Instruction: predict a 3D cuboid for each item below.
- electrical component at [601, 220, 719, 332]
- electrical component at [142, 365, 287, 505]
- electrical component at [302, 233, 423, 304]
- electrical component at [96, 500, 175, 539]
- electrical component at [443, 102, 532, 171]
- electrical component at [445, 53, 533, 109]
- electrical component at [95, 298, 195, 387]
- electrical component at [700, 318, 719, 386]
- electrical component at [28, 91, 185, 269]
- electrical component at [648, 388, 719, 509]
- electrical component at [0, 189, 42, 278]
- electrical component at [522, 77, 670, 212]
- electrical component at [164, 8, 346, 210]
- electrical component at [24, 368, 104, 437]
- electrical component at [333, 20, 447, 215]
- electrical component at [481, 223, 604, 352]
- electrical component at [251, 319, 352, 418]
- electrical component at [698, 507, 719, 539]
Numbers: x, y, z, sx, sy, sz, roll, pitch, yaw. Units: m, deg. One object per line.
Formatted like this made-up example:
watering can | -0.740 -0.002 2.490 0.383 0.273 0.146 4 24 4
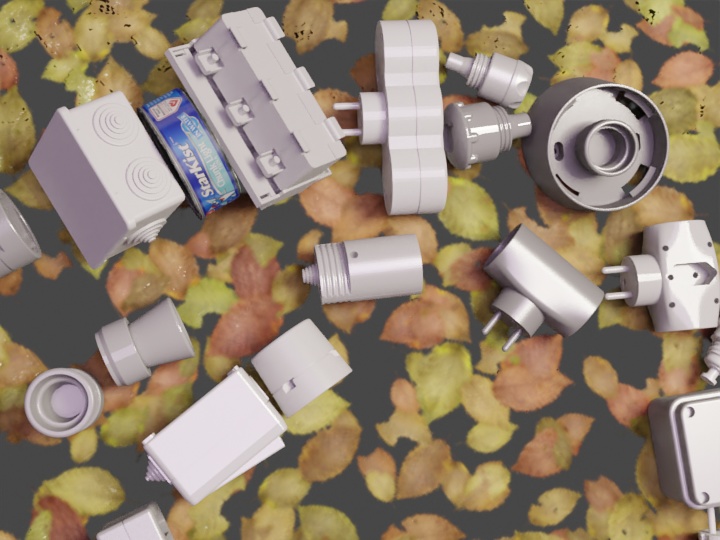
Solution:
electrical component | 0.213 0.007 0.774 0.079 0.043 0.077 -5 86 -7
electrical component | -0.099 0.116 0.721 0.096 0.062 0.061 -39 90 -8
electrical component | 0.000 0.000 0.751 0.081 0.043 0.043 -6 86 -7
electrical component | -0.159 0.202 0.714 0.077 0.047 0.065 -26 88 -8
electrical component | 0.091 -0.099 0.771 0.062 0.048 0.048 -12 86 -14
electrical component | 0.092 -0.141 0.779 0.061 0.035 0.035 20 83 0
electrical component | -0.146 0.050 0.731 0.055 0.045 0.045 -24 88 -7
electrical component | 0.275 0.050 0.778 0.040 0.040 0.078 40 82 -1
electrical component | -0.168 -0.060 0.712 0.048 0.100 0.099 -31 89 -34
electrical component | 0.271 0.121 0.763 0.113 0.057 0.078 -8 86 -7
electrical component | -0.250 -0.020 0.722 0.047 0.055 0.055 -31 89 -4
electrical component | 0.171 -0.091 0.780 0.099 0.064 0.099 -1 99 -8
electrical component | -0.067 -0.112 0.738 0.079 0.063 0.121 -30 88 -49
electrical component | -0.196 0.088 0.717 0.045 0.055 0.045 1 85 -6
electrical component | 0.018 -0.107 0.758 0.074 0.052 0.138 -3 85 -6
electrical component | 0.119 0.021 0.762 0.077 0.043 0.079 40 83 -1
electrical component | -0.041 0.066 0.736 0.055 0.055 0.047 -36 86 -8
electrical component | 0.260 0.204 0.759 0.066 0.047 0.076 -3 85 -6
